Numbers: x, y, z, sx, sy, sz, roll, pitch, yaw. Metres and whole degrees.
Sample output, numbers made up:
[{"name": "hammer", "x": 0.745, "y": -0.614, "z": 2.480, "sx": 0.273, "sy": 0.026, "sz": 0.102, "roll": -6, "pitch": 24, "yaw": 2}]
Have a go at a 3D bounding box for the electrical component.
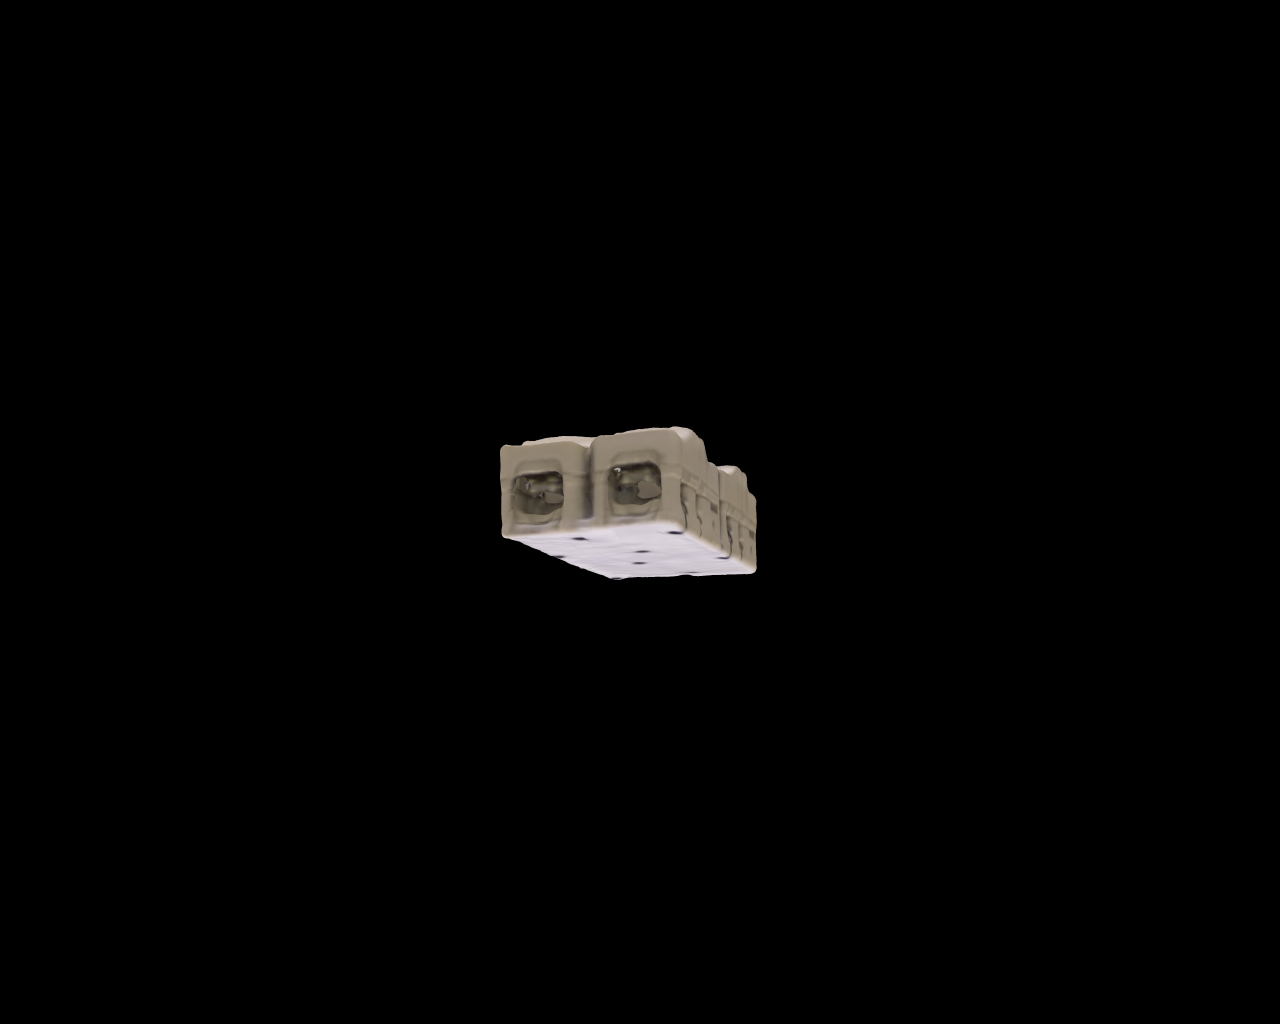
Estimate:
[{"name": "electrical component", "x": 0.001, "y": -0.003, "z": 0.650, "sx": 0.105, "sy": 0.060, "sz": 0.186, "roll": -4, "pitch": -12, "yaw": 19}]
